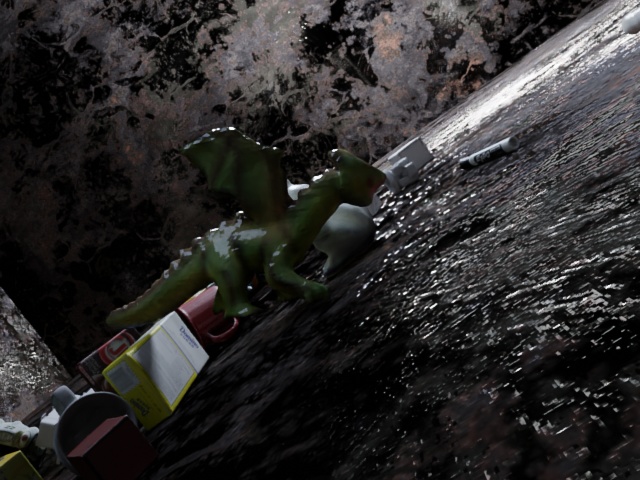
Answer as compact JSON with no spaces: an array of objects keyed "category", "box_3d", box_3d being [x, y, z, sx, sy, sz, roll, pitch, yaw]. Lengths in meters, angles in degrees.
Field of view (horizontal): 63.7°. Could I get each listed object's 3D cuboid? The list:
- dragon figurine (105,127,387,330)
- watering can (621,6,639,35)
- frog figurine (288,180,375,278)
[{"category":"dragon figurine","box_3d":[-0.114,-0.020,0.663,0.410,0.242,0.122,-9,3,7]},{"category":"watering can","box_3d":[0.438,-0.287,0.504,0.222,0.103,0.352,-33,7,19]},{"category":"frog figurine","box_3d":[0.002,-0.038,0.757,0.121,0.159,0.140,-31,7,35]}]
